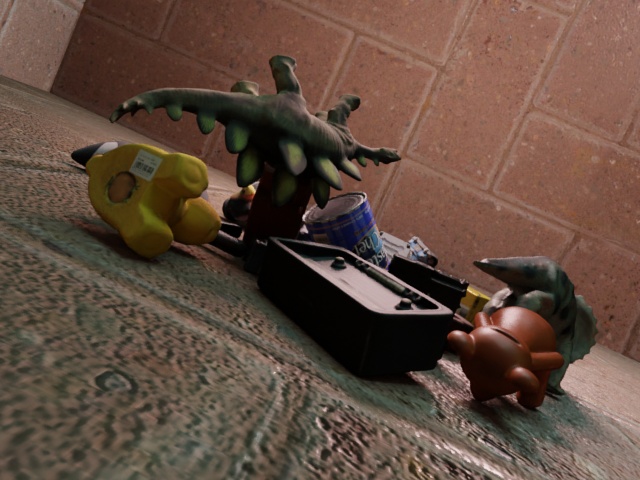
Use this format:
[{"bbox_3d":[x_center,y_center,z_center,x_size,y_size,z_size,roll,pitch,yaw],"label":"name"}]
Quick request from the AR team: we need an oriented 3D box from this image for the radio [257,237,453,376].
[{"bbox_3d":[0.034,0.069,0.626,0.131,0.073,0.230,7,16,-35],"label":"radio"}]

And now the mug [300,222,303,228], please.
[{"bbox_3d":[-0.087,-0.020,1.089,0.107,0.080,0.109,15,1,40],"label":"mug"}]

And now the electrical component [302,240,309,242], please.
[{"bbox_3d":[-0.012,0.041,0.781,0.021,0.094,0.063,-22,13,-7],"label":"electrical component"}]

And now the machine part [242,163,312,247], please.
[{"bbox_3d":[-0.059,-0.081,0.922,0.087,0.201,0.201,19,50,-2],"label":"machine part"}]

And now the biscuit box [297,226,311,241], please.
[{"bbox_3d":[-0.002,-0.003,0.979,0.063,0.059,0.203,18,14,4],"label":"biscuit box"}]

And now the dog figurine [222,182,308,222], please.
[{"bbox_3d":[-0.119,-0.089,1.221,0.192,0.108,0.219,-14,3,1],"label":"dog figurine"}]

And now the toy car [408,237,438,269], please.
[{"bbox_3d":[0.220,0.076,1.291,0.161,0.103,0.109,82,-18,-46],"label":"toy car"}]

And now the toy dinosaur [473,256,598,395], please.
[{"bbox_3d":[0.348,0.103,0.854,0.131,0.192,0.404,14,-32,39],"label":"toy dinosaur"}]

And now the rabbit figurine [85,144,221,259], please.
[{"bbox_3d":[-0.197,-0.037,0.658,0.163,0.122,0.173,14,-8,27],"label":"rabbit figurine"}]

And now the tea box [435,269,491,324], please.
[{"bbox_3d":[0.224,0.115,0.994,0.068,0.098,0.170,20,9,-40],"label":"tea box"}]

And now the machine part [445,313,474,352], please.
[{"bbox_3d":[0.158,0.120,0.872,0.179,0.056,0.179,25,4,-2],"label":"machine part"}]

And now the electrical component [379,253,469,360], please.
[{"bbox_3d":[0.119,0.084,0.726,0.134,0.114,0.058,19,2,5],"label":"electrical component"}]

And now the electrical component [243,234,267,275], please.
[{"bbox_3d":[-0.068,0.032,0.770,0.075,0.047,0.119,22,6,-16],"label":"electrical component"}]

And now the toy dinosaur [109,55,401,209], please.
[{"bbox_3d":[-0.053,-0.150,0.744,0.471,0.105,0.198,9,57,-36],"label":"toy dinosaur"}]

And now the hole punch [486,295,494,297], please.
[{"bbox_3d":[0.309,0.162,1.076,0.116,0.092,0.142,-5,3,10],"label":"hole punch"}]

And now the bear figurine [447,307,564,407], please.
[{"bbox_3d":[0.220,0.154,0.651,0.120,0.131,0.196,26,23,27],"label":"bear figurine"}]

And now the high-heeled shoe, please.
[{"bbox_3d":[-0.328,-0.100,0.974,0.249,0.086,0.145,5,42,-15],"label":"high-heeled shoe"}]
